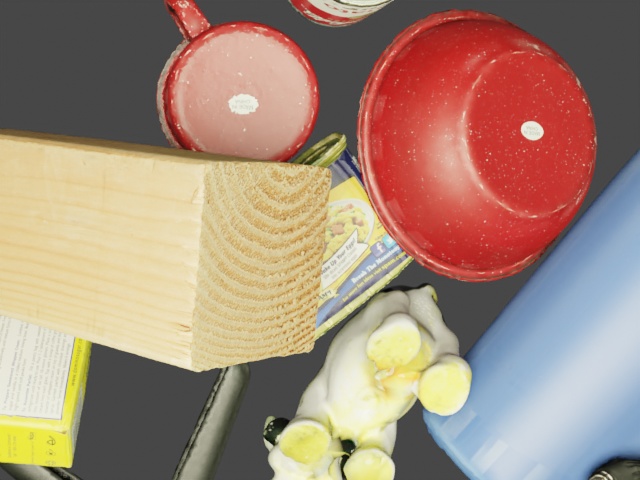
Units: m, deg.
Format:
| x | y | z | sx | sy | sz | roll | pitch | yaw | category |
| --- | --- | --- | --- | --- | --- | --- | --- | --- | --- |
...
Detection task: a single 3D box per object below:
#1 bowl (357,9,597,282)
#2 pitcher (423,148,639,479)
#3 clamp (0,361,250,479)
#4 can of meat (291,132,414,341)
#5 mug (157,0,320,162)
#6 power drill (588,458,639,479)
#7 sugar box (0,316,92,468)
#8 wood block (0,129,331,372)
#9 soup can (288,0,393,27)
| x | y | z | sx | sy | sz | roll | pitch | yaw | category |
| --- | --- | --- | --- | --- | --- | --- | --- | --- | --- |
| 0.103 | -0.057 | 0.608 | 0.161 | 0.055 | 0.162 | 1 | 87 | -27 | bowl |
| 0.183 | 0.057 | 0.629 | 0.149 | 0.145 | 0.243 | 43 | 93 | 2 | pitcher |
| -0.113 | 0.176 | 0.639 | 0.164 | 0.036 | 0.210 | -7 | 97 | -5 | clamp |
| -0.004 | 0.001 | 0.625 | 0.102 | 0.057 | 0.084 | -38 | 102 | -2 | can of meat |
| -0.051 | -0.089 | 0.595 | 0.093 | 0.081 | 0.117 | -30 | 99 | -4 | mug |
| 0.206 | 0.216 | 0.592 | 0.184 | 0.057 | 0.187 | 14 | 91 | -24 | power drill |
| -0.218 | 0.070 | 0.585 | 0.176 | 0.093 | 0.048 | 5 | 135 | -6 | sugar box |
| -0.105 | -0.004 | 0.533 | 0.206 | 0.090 | 0.091 | 10 | 98 | 36 | wood block |
| 0.015 | -0.156 | 0.586 | 0.068 | 0.102 | 0.068 | -1 | 96 | -7 | soup can |
